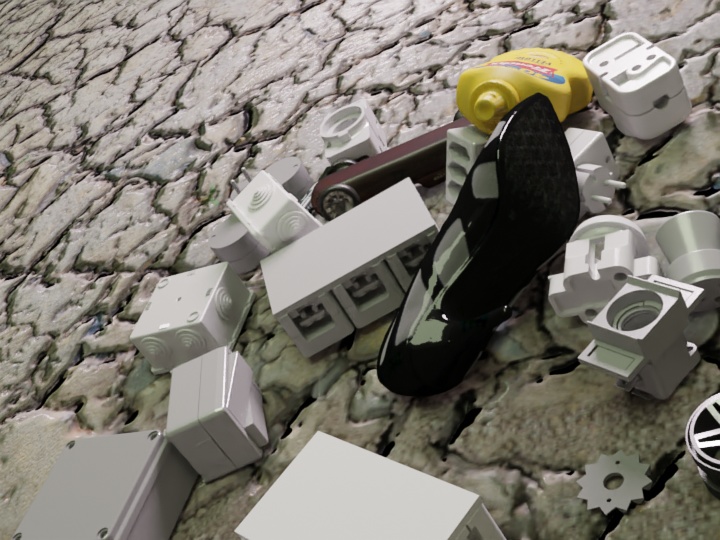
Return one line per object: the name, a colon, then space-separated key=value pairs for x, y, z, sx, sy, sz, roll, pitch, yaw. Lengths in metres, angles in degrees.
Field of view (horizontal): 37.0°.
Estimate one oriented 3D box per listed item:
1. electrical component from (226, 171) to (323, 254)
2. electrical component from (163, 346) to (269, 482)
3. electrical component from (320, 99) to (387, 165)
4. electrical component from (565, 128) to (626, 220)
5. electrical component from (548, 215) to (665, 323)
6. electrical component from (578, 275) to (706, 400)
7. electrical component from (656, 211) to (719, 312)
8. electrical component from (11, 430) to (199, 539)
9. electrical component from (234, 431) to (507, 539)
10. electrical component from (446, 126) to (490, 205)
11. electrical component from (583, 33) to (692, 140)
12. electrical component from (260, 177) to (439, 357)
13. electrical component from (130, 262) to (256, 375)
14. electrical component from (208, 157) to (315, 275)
electrical component: x=-0.065 y=-0.038 z=0.985 sx=0.048 sy=0.100 sz=0.099 roll=-47 pitch=33 yaw=1
electrical component: x=-0.112 y=0.108 z=0.859 sx=0.061 sy=0.061 sz=0.096 roll=-25 pitch=33 yaw=12
electrical component: x=-0.006 y=-0.131 z=1.097 sx=0.050 sy=0.055 sz=0.089 roll=-24 pitch=33 yaw=13
electrical component: x=0.178 y=-0.067 z=0.862 sx=0.083 sy=0.047 sz=0.076 roll=-44 pitch=34 yaw=-19
electrical component: x=0.176 y=-0.001 z=0.767 sx=0.078 sy=0.058 sz=0.057 roll=-13 pitch=40 yaw=27
electrical component: x=0.185 y=0.045 z=0.691 sx=0.081 sy=0.063 sz=0.042 roll=-44 pitch=35 yaw=-18
electrical component: x=0.229 y=-0.006 z=0.729 sx=0.045 sy=0.045 sz=0.055 roll=-19 pitch=52 yaw=20
electrical component: x=-0.197 y=0.185 z=0.834 sx=0.109 sy=0.056 sz=0.108 roll=-11 pitch=38 yaw=30
electrical component: x=0.008 y=0.171 z=0.673 sx=0.150 sy=0.061 sz=0.089 roll=12 pitch=53 yaw=48
electrical component: x=0.119 y=-0.090 z=0.935 sx=0.077 sy=0.065 sz=0.047 roll=-11 pitch=26 yaw=-22
electrical component: x=0.237 y=-0.154 z=0.918 sx=0.054 sy=0.059 sz=0.095 roll=-30 pitch=32 yaw=3
electrical component: x=0.000 y=0.000 z=0.910 sx=0.150 sy=0.061 sz=0.089 roll=-29 pitch=32 yaw=5
electrical component: x=-0.156 y=0.043 z=0.997 sx=0.100 sy=0.048 sz=0.099 roll=-14 pitch=36 yaw=28
electrical component: x=-0.105 y=-0.068 z=1.080 sx=0.052 sy=0.073 sz=0.138 roll=3 pitch=46 yaw=43
